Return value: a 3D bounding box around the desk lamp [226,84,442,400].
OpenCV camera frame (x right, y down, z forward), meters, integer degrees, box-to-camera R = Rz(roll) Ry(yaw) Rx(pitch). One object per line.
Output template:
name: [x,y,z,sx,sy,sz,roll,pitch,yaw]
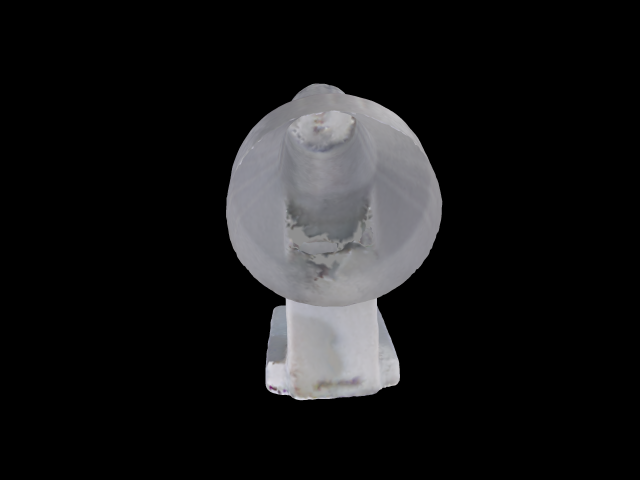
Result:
desk lamp: [0.004,0.001,0.400,0.118,0.214,0.203,-1,15,-3]
